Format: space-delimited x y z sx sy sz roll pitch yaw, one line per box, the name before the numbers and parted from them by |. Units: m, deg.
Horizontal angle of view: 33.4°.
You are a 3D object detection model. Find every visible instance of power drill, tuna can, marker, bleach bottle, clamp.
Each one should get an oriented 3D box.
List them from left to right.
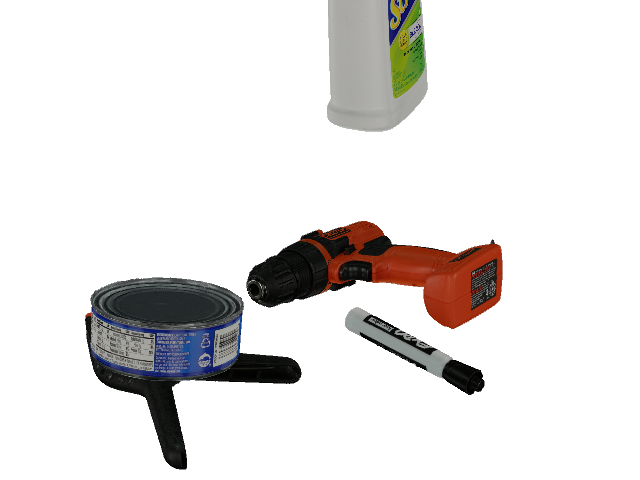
tuna can | -0.087 0.049 0.605 0.086 0.034 0.086 4 14 -1
clamp | -0.134 0.116 0.986 0.210 0.036 0.164 30 40 35
bleach bottle | 0.040 -0.221 0.857 0.068 0.251 0.102 12 36 27
power drill | 0.052 0.029 0.945 0.188 0.057 0.184 11 22 35
marker | 0.067 0.079 0.768 0.121 0.020 0.020 26 17 38
